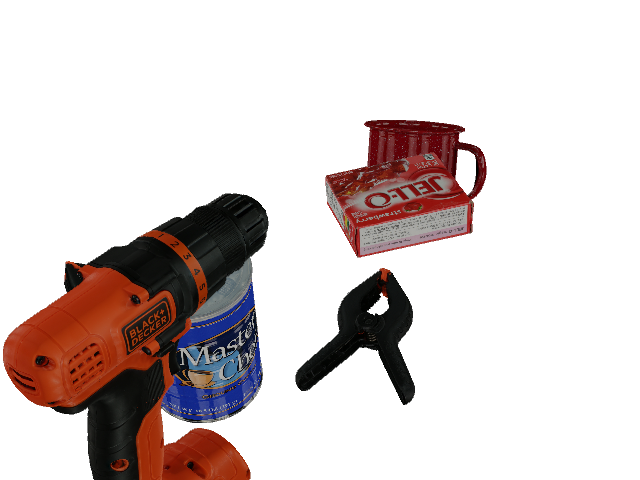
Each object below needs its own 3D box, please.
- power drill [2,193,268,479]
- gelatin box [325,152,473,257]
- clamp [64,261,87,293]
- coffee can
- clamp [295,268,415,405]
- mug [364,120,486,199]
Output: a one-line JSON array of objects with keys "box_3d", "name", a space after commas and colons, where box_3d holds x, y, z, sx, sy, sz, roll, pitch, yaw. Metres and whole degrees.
[{"box_3d": [-0.089, 0.082, 0.623, 0.057, 0.188, 0.184, 19, 40, 35], "name": "power drill"}, {"box_3d": [0.056, -0.027, 0.767, 0.089, 0.030, 0.073, -13, 36, -11], "name": "gelatin box"}, {"box_3d": [-0.211, 0.071, 1.163, 0.210, 0.036, 0.164, 19, 21, 25], "name": "clamp"}, {"box_3d": [-0.105, 0.073, 0.913, 0.103, 0.140, 0.103, -1, 45, 1], "name": "coffee can"}, {"box_3d": [0.059, 0.100, 1.098, 0.120, 0.171, 0.039, 16, -39, 17], "name": "clamp"}, {"box_3d": [0.096, -0.065, 0.985, 0.117, 0.081, 0.093, 7, 13, 21], "name": "mug"}]
